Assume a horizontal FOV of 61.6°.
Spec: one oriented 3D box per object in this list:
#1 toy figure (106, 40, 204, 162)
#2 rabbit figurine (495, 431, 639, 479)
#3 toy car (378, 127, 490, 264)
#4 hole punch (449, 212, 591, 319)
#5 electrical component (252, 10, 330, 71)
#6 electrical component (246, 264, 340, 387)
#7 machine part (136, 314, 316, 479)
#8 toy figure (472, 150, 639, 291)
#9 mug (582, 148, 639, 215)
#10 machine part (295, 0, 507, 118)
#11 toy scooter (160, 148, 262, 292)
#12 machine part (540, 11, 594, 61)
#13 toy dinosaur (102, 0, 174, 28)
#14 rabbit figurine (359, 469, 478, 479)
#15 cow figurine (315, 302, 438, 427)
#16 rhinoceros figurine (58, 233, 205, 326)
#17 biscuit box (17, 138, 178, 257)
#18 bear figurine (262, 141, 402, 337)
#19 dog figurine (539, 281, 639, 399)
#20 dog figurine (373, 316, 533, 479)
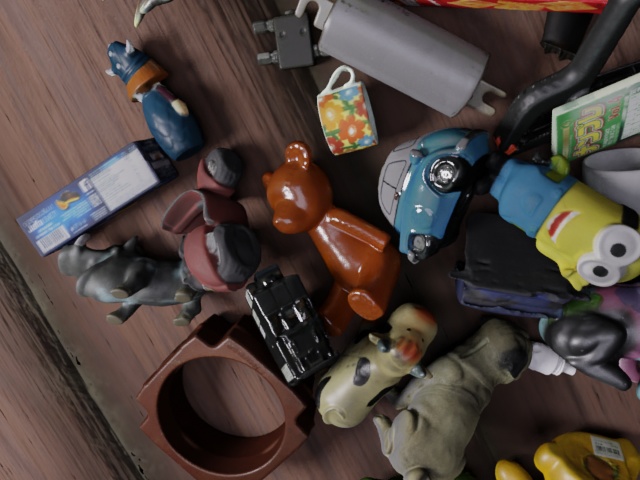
[{"bbox_3d":[-0.198,-0.168,0.644,0.064,0.058,0.154,-31,93,10],"label":"toy figure"},{"bbox_3d":[0.307,0.333,0.672,0.162,0.122,0.173,5,125,1],"label":"rabbit figurine"},{"bbox_3d":[0.120,-0.061,0.608,0.103,0.109,0.161,31,121,24],"label":"toy car"},{"bbox_3d":[0.210,0.042,0.602,0.142,0.116,0.092,10,136,6],"label":"hole punch"},{"bbox_3d":[-0.029,-0.230,0.618,0.094,0.021,0.063,-4,104,10],"label":"electrical component"},{"bbox_3d":[-0.038,0.097,0.623,0.058,0.115,0.134,-25,78,-18],"label":"electrical component"},{"bbox_3d":[-0.121,0.215,0.719,0.201,0.087,0.201,43,106,-2],"label":"machine part"},{"bbox_3d":[0.250,-0.029,0.547,0.180,0.089,0.082,41,152,25],"label":"toy figure"},{"bbox_3d":[0.343,-0.041,0.587,0.110,0.081,0.107,-10,114,1],"label":"mug"},{"bbox_3d":[0.088,-0.202,0.573,0.243,0.079,0.079,27,107,-2],"label":"machine part"},{"bbox_3d":[-0.141,-0.011,0.648,0.135,0.075,0.184,-28,60,31],"label":"toy scooter"},{"bbox_3d":[0.266,-0.258,0.558,0.084,0.039,0.138,7,104,-2],"label":"machine part"},{"bbox_3d":[-0.225,-0.414,0.556,0.192,0.131,0.404,-32,92,15],"label":"toy dinosaur"},{"bbox_3d":[0.133,0.342,0.716,0.170,0.121,0.159,-16,96,-6],"label":"rabbit figurine"},{"bbox_3d":[0.066,0.151,0.651,0.085,0.127,0.195,37,110,-5],"label":"cow figurine"},{"bbox_3d":[-0.234,0.044,0.681,0.190,0.112,0.073,9,137,-7],"label":"rhinoceros figurine"},{"bbox_3d":[-0.283,-0.053,0.684,0.203,0.063,0.059,-28,100,15],"label":"biscuit box"},{"bbox_3d":[0.000,-0.004,0.620,0.195,0.132,0.120,43,141,-11],"label":"bear figurine"},{"bbox_3d":[0.377,0.062,0.593,0.192,0.108,0.219,28,103,3],"label":"dog figurine"},{"bbox_3d":[0.167,0.187,0.627,0.121,0.172,0.190,35,115,-13],"label":"dog figurine"}]
